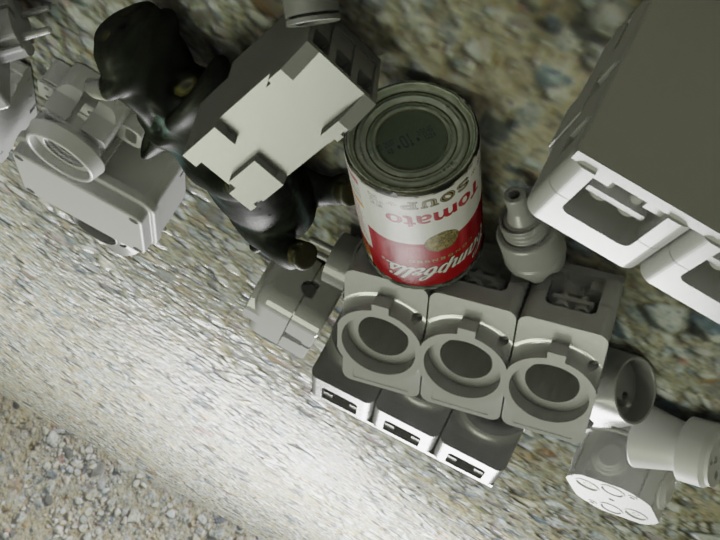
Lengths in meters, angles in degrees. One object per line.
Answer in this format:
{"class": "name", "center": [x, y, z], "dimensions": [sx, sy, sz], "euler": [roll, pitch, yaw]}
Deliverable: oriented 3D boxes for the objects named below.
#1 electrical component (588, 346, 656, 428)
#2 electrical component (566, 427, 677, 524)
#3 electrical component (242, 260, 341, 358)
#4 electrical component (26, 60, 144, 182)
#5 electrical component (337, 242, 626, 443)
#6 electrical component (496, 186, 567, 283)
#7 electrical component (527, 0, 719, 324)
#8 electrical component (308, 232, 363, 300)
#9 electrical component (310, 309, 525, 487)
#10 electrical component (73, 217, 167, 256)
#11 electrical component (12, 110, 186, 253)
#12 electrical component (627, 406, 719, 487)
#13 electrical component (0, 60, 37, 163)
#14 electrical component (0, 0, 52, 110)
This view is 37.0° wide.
{"class": "electrical component", "center": [0.138, 0.065, 0.696], "dimensions": [0.077, 0.043, 0.079], "euler": [1, 146, 51]}
{"class": "electrical component", "center": [0.197, 0.149, 0.802], "dimensions": [0.080, 0.051, 0.080], "euler": [25, 159, 11]}
{"class": "electrical component", "center": [-0.052, 0.024, 0.835], "dimensions": [0.059, 0.053, 0.095], "euler": [30, 159, -1]}
{"class": "electrical component", "center": [-0.189, -0.097, 0.730], "dimensions": [0.078, 0.057, 0.058], "euler": [31, 159, -3]}
{"class": "electrical component", "center": [0.068, 0.037, 0.629], "dimensions": [0.150, 0.061, 0.089], "euler": [15, 133, 14]}
{"class": "electrical component", "center": [0.089, -0.022, 0.575], "dimensions": [0.035, 0.035, 0.061], "euler": [16, 153, 32]}
{"class": "electrical component", "center": [0.151, -0.029, 0.403], "dimensions": [0.150, 0.089, 0.061], "euler": [30, 159, -1]}
{"class": "electrical component", "center": [0.000, 0.000, 0.726], "dimensions": [0.079, 0.044, 0.077], "euler": [26, 159, 9]}
{"class": "electrical component", "center": [0.050, 0.077, 0.773], "dimensions": [0.150, 0.089, 0.061], "euler": [26, 159, 8]}
{"class": "electrical component", "center": [-0.189, -0.046, 0.866], "dimensions": [0.079, 0.044, 0.077], "euler": [16, 155, 33]}
{"class": "electrical component", "center": [-0.191, -0.070, 0.794], "dimensions": [0.113, 0.057, 0.078], "euler": [29, 159, 2]}
{"class": "electrical component", "center": [0.213, 0.117, 0.718], "dimensions": [0.055, 0.045, 0.045], "euler": [13, 153, 36]}
{"class": "electrical component", "center": [-0.276, -0.126, 0.786], "dimensions": [0.056, 0.050, 0.089], "euler": [31, 159, -3]}
{"class": "electrical component", "center": [-0.225, -0.145, 0.660], "dimensions": [0.076, 0.083, 0.047], "euler": [-14, 149, 4]}
